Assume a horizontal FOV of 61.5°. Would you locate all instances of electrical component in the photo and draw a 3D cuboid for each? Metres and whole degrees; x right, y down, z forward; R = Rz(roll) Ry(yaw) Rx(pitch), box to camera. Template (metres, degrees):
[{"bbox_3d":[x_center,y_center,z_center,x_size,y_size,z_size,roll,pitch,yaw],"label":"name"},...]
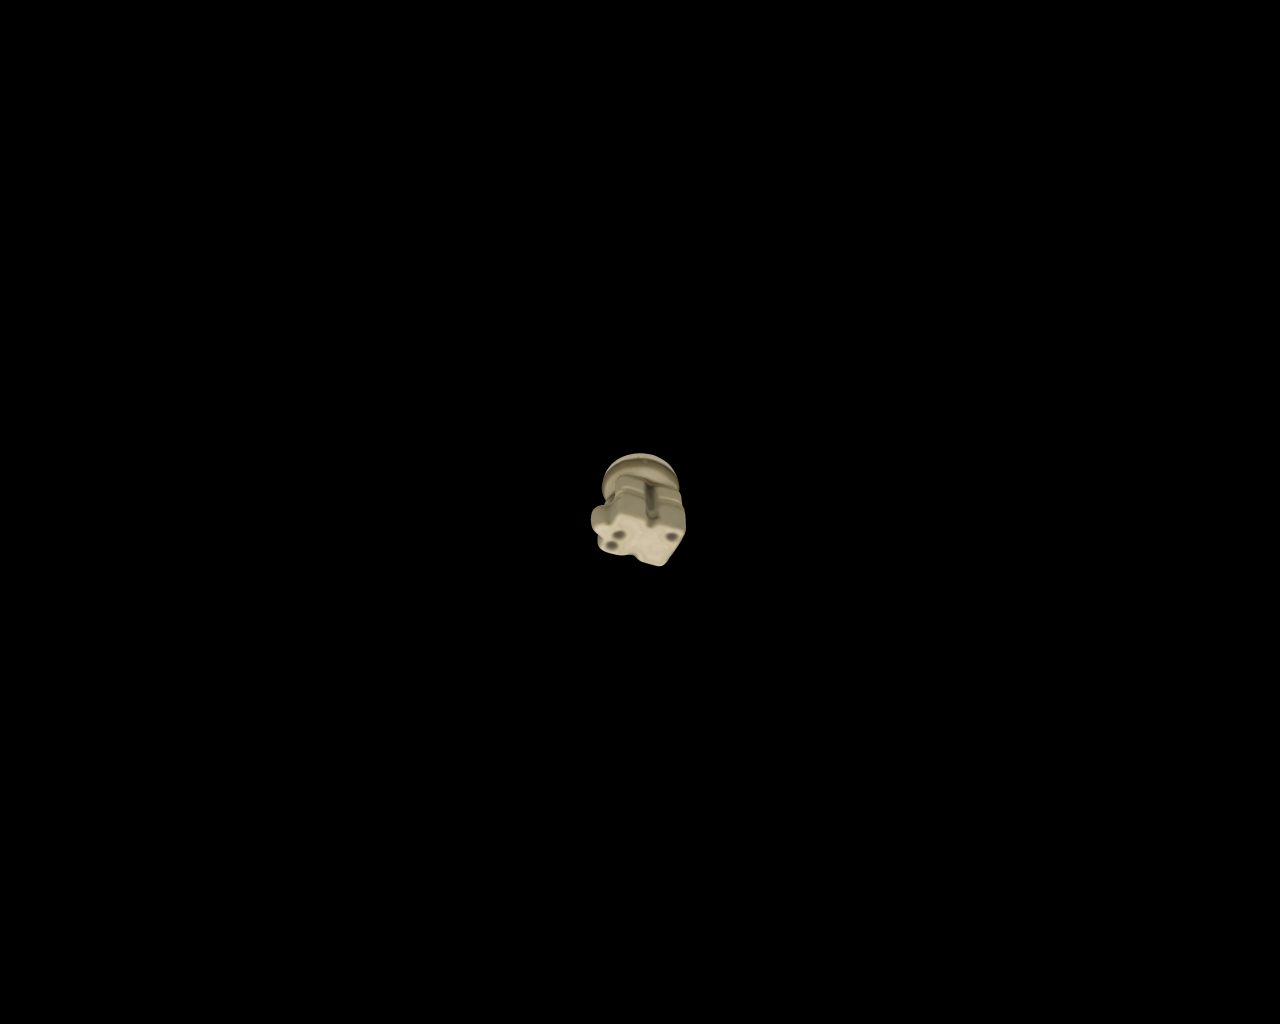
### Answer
[{"bbox_3d":[0.001,-0.003,0.650,0.066,0.055,0.048,17,-48,-16],"label":"electrical component"}]
